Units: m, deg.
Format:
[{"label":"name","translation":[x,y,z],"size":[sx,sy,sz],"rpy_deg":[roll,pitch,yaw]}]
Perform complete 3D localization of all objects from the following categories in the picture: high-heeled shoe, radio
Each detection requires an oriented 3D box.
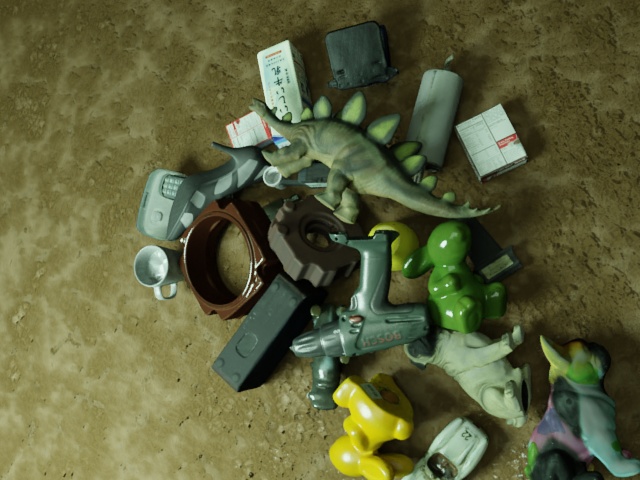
[{"label":"high-heeled shoe","translation":[-0.200,-0.087,1.083],"size":[0.248,0.145,0.086],"rpy_deg":[-58,35,13]},{"label":"radio","translation":[-0.092,0.167,0.987],"size":[0.073,0.131,0.229],"rpy_deg":[36,95,19]}]

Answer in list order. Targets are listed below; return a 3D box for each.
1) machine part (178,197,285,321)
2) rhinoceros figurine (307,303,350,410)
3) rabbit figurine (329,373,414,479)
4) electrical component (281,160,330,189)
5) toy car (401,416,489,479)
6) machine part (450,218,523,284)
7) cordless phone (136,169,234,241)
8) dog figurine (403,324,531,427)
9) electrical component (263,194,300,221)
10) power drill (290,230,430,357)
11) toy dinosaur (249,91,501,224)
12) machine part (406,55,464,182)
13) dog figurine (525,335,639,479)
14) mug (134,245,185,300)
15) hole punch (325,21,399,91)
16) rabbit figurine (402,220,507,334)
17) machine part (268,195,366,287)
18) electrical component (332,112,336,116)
[{"label":"machine part","translation":[-0.171,0.036,1.031],"size":[0.201,0.087,0.201],"rpy_deg":[-43,70,30]},{"label":"rhinoceros figurine","translation":[0.010,0.204,0.960],"size":[0.073,0.112,0.190],"rpy_deg":[5,68,-7]},{"label":"rabbit figurine","translation":[0.086,0.332,0.904],"size":[0.163,0.122,0.173],"rpy_deg":[43,110,32]},{"label":"electrical component","translation":[-0.014,-0.127,1.037],"size":[0.119,0.074,0.047],"rpy_deg":[3,84,23]},{"label":"toy car","translation":[0.197,0.383,0.890],"size":[0.074,0.056,0.201],"rpy_deg":[39,95,20]},{"label":"machine part","translation":[0.280,0.010,0.929],"size":[0.084,0.039,0.139],"rpy_deg":[-42,72,18]},{"label":"cordless phone","translation":[-0.277,-0.062,1.124],"size":[0.184,0.088,0.146],"rpy_deg":[13,86,6]},{"label":"dog figurine","translation":[0.239,0.219,0.890],"size":[0.191,0.121,0.172],"rpy_deg":[-10,75,33]},{"label":"electrical component","translation":[-0.083,-0.042,1.062],"size":[0.102,0.045,0.078],"rpy_deg":[-19,77,16]},{"label":"power drill","translation":[0.058,0.086,0.870],"size":[0.232,0.086,0.207],"rpy_deg":[-4,89,6]},{"label":"toy dinosaur","translation":[0.067,-0.134,0.920],"size":[0.472,0.105,0.198],"rpy_deg":[36,93,16]},{"label":"machine part","translation":[0.203,-0.214,0.969],"size":[0.079,0.079,0.243],"rpy_deg":[13,86,21]},{"label":"dog figurine","translation":[0.373,0.255,0.823],"size":[0.191,0.108,0.219],"rpy_deg":[-29,69,16]},{"label":"mug","translation":[-0.309,0.066,1.095],"size":[0.081,0.107,0.109],"rpy_deg":[-18,80,18]},{"label":"hole punch","translation":[0.079,-0.355,1.041],"size":[0.142,0.092,0.115],"rpy_deg":[-7,110,16]},{"label":"rabbit figurine","translation":[0.221,0.047,0.890],"size":[0.159,0.121,0.170],"rpy_deg":[10,113,60]},{"label":"machine part","translation":[-0.002,-0.003,0.970],"size":[0.179,0.056,0.179],"rpy_deg":[10,54,-14]},{"label":"electrical component","translation":[0.047,-0.223,1.055],"size":[0.094,0.021,0.063],"rpy_deg":[-24,75,14]}]
